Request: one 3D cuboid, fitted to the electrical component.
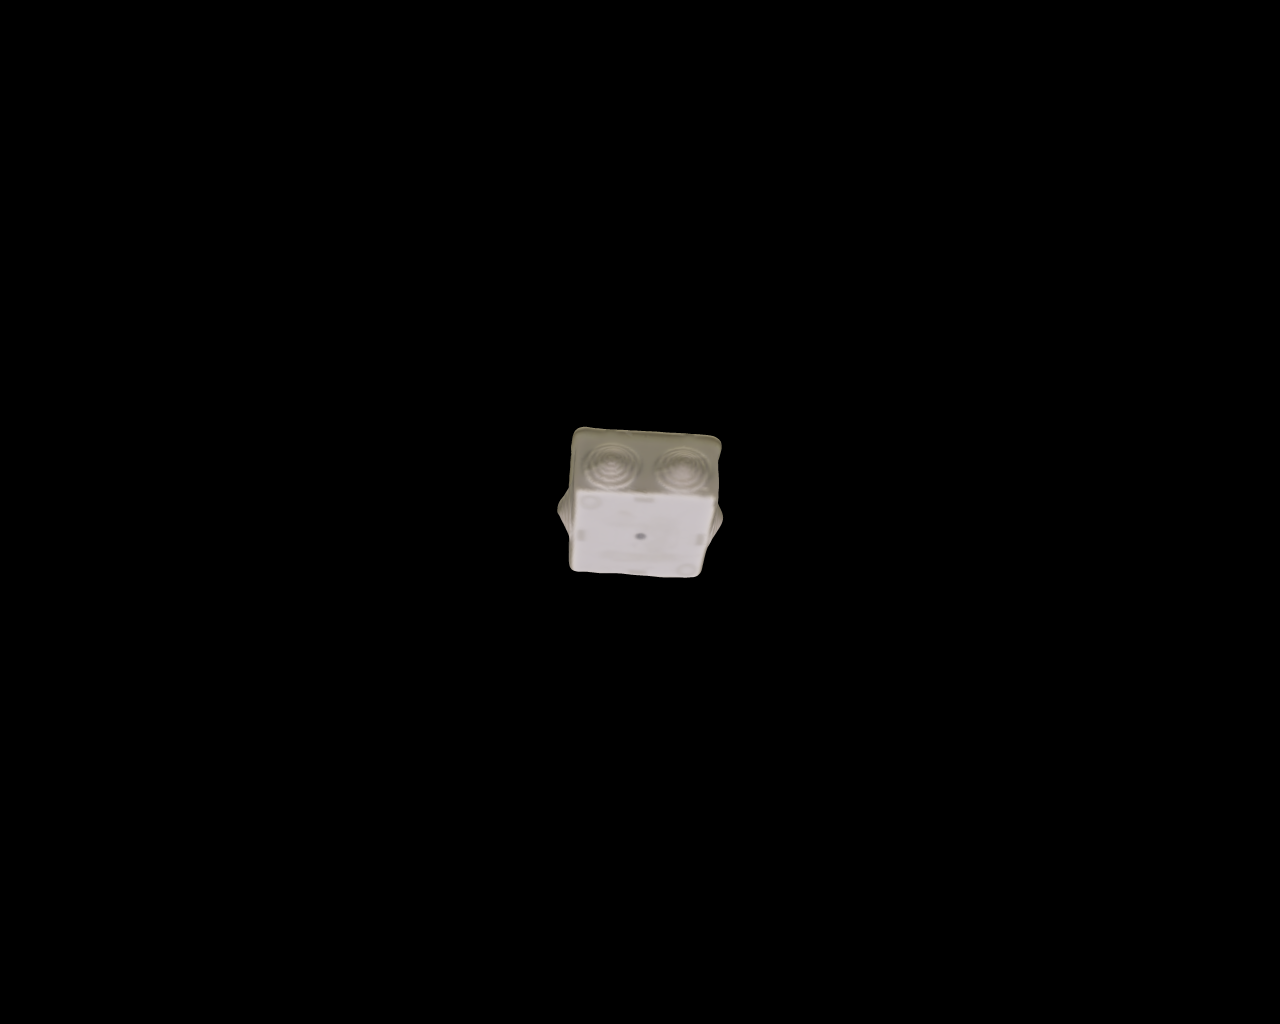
[{"bbox_3d":[0.001,-0.003,0.650,0.100,0.048,0.099,4,-39,-4],"label":"electrical component"}]
